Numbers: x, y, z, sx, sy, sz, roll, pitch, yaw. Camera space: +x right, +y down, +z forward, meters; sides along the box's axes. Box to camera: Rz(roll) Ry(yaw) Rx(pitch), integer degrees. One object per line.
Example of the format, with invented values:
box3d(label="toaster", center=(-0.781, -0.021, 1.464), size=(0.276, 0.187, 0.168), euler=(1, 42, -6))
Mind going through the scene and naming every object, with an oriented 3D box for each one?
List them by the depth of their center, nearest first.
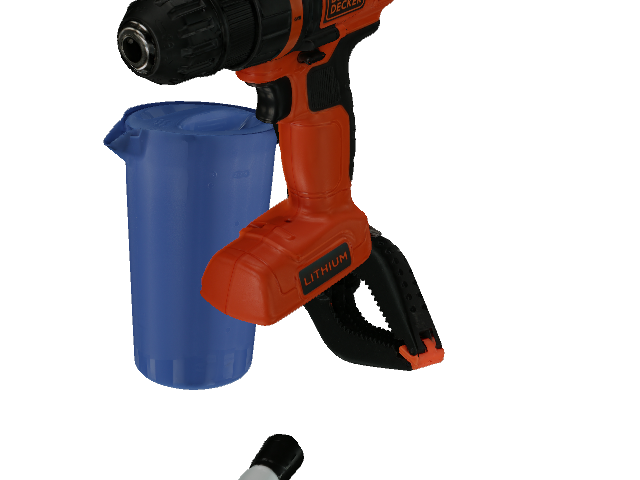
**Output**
box3d(label="marker", center=(-0.036, 0.111, 0.415), size=(0.020, 0.020, 0.121), euler=(0, 22, 23))
box3d(label="power drill", center=(-0.024, -0.054, 0.532), size=(0.057, 0.188, 0.184), euler=(24, 37, 31))
box3d(label="clamp", center=(0.009, 0.011, 0.742), size=(0.036, 0.165, 0.210), euler=(-10, 34, -42))
box3d(label="pitcher", center=(-0.099, 0.002, 0.947), size=(0.149, 0.243, 0.144), euler=(10, 20, 16))
